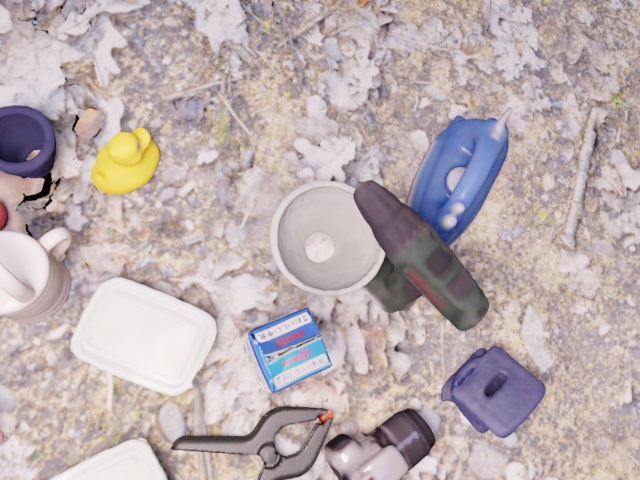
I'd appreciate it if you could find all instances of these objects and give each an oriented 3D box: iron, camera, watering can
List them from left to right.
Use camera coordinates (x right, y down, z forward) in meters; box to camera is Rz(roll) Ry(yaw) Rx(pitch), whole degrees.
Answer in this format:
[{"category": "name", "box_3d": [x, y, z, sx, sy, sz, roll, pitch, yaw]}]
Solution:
[{"category": "watering can", "box_3d": [-0.372, 0.047, 0.674, 0.101, 0.194, 0.173, 26, 73, -4]}, {"category": "camera", "box_3d": [0.098, 0.302, 0.759, 0.137, 0.100, 0.143, -33, 85, -17]}, {"category": "iron", "box_3d": [0.208, -0.078, 0.849, 0.118, 0.141, 0.258, 29, 73, -4]}]

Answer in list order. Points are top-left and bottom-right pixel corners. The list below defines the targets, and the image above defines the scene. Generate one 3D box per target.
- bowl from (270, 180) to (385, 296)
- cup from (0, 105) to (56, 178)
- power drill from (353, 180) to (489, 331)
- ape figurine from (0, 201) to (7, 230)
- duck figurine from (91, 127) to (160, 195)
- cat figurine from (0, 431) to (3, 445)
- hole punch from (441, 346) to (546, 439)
[{"category": "bowl", "box_3d": [0.008, 0.003, 0.824, 0.167, 0.074, 0.167, 3, 77, -11]}, {"category": "cup", "box_3d": [-0.399, -0.110, 0.756, 0.118, 0.095, 0.091, -43, 88, -17]}, {"category": "power drill", "box_3d": [0.110, 0.032, 0.768, 0.229, 0.208, 0.076, 42, 73, 1]}, {"category": "ape figurine", "box_3d": [-0.450, -0.038, 0.731, 0.076, 0.092, 0.078, 12, 75, -8]}, {"category": "duck figurine", "box_3d": [-0.271, -0.114, 0.788, 0.077, 0.086, 0.105, 45, 73, 1]}, {"category": "cat figurine", "box_3d": [-0.427, 0.243, 0.657, 0.067, 0.117, 0.128, 32, 73, -3]}, {"category": "hole punch", "box_3d": [0.245, 0.215, 0.815, 0.109, 0.091, 0.101, -41, 88, -17]}]
